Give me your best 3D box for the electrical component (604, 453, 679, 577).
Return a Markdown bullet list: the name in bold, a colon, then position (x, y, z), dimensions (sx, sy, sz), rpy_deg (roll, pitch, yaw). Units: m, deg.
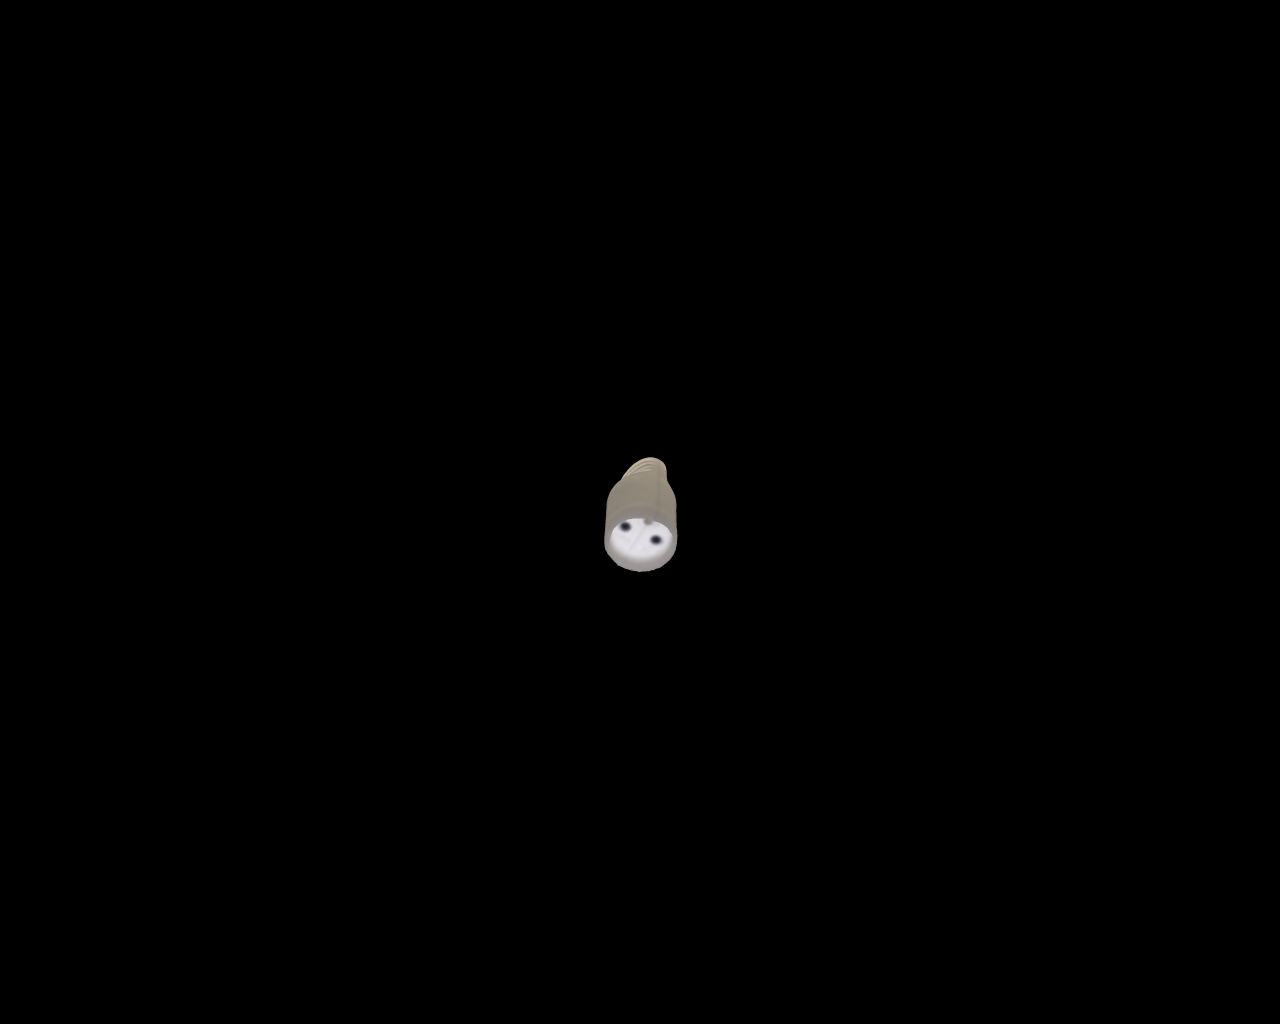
- **electrical component**: position (0.001, -0.003, 0.650), dimensions (0.043, 0.043, 0.081), rpy_deg (0, 34, 0)
